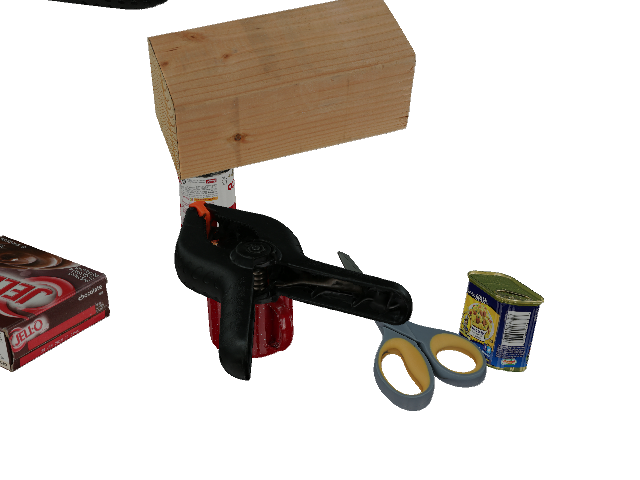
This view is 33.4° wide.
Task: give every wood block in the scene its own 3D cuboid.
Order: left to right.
[{"bbox_3d":[-0.033,-0.133,0.911,0.206,0.090,0.091,-14,-37,-14],"label":"wood block"}]

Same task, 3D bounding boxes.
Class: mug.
[{"bbox_3d":[-0.060,0.063,1.015,0.093,0.081,0.117,-20,34,-31],"label":"mug"}]

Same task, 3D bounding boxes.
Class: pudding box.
[{"bbox_3d":[-0.217,0.041,0.740,0.114,0.039,0.089,15,30,33],"label":"pudding box"}]

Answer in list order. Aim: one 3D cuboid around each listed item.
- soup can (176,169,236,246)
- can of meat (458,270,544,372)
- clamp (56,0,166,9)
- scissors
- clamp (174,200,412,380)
[{"bbox_3d":[-0.133,-0.046,1.254,0.068,0.102,0.068,-1,28,0],"label":"soup can"},{"bbox_3d":[0.197,0.089,1.182,0.057,0.084,0.102,4,15,-20],"label":"can of meat"},{"bbox_3d":[-0.086,-0.201,0.696,0.210,0.164,0.036,-32,-15,-10],"label":"clamp"},{"bbox_3d":[0.073,0.064,0.868,0.096,0.016,0.202,-3,35,-5],"label":"scissors"},{"bbox_3d":[-0.043,0.025,0.635,0.120,0.039,0.172,-17,31,-39],"label":"clamp"}]
